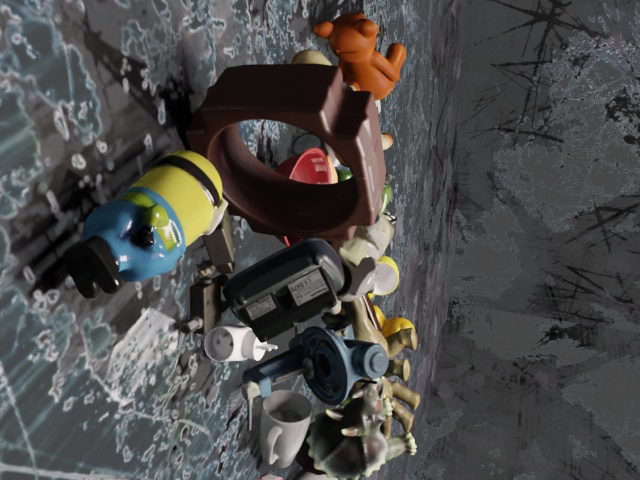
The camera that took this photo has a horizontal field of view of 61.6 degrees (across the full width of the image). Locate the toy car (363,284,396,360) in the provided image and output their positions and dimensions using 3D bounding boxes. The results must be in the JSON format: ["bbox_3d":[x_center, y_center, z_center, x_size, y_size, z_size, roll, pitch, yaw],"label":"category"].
[{"bbox_3d":[0.093,0.164,1.113,0.202,0.089,0.053,68,23,-3],"label":"toy car"}]

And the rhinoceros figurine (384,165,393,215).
[{"bbox_3d":[0.118,-0.100,1.203,0.190,0.073,0.112,49,50,-63],"label":"rhinoceros figurine"}]

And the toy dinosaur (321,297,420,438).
[{"bbox_3d":[0.084,0.223,1.038,0.105,0.199,0.470,-48,134,-59],"label":"toy dinosaur"}]

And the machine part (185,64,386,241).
[{"bbox_3d":[-0.031,-0.095,0.610,0.200,0.202,0.087,72,28,-49],"label":"machine part"}]

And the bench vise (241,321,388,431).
[{"bbox_3d":[-0.025,0.186,0.825,0.240,0.224,0.128,-14,108,-37],"label":"bench vise"}]

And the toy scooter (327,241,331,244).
[{"bbox_3d":[-0.002,-0.003,0.904,0.135,0.075,0.184,48,63,-35],"label":"toy scooter"}]

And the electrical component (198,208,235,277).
[{"bbox_3d":[-0.127,-0.006,0.618,0.102,0.045,0.078,80,-2,-45],"label":"electrical component"}]

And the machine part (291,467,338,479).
[{"bbox_3d":[-0.026,0.476,1.008,0.243,0.079,0.079,3,95,-69],"label":"machine part"}]

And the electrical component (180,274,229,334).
[{"bbox_3d":[-0.137,0.076,0.643,0.094,0.021,0.063,-32,126,-67],"label":"electrical component"}]

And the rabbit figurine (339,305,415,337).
[{"bbox_3d":[0.131,0.208,1.206,0.162,0.173,0.122,52,45,-57],"label":"rabbit figurine"}]

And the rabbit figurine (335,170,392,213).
[{"bbox_3d":[0.063,-0.047,1.064,0.159,0.121,0.170,-38,150,-71],"label":"rabbit figurine"}]

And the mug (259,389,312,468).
[{"bbox_3d":[-0.061,0.312,0.851,0.109,0.081,0.107,-59,159,-66],"label":"mug"}]

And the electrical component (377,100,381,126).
[{"bbox_3d":[0.080,-0.245,1.074,0.114,0.058,0.134,78,27,-47],"label":"electrical component"}]

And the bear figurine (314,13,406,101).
[{"bbox_3d":[0.071,-0.337,0.939,0.195,0.120,0.132,52,45,-56],"label":"bear figurine"}]

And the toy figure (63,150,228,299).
[{"bbox_3d":[-0.150,-0.021,0.491,0.180,0.082,0.089,-47,142,-54],"label":"toy figure"}]

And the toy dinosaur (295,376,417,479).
[{"bbox_3d":[0.023,0.358,0.951,0.192,0.404,0.131,-4,64,-32],"label":"toy dinosaur"}]

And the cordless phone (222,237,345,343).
[{"bbox_3d":[-0.037,0.054,0.714,0.088,0.147,0.184,62,6,-1],"label":"cordless phone"}]

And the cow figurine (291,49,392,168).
[{"bbox_3d":[0.018,-0.196,0.811,0.195,0.085,0.127,58,33,-5],"label":"cow figurine"}]

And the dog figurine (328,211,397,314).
[{"bbox_3d":[0.060,0.028,0.837,0.172,0.121,0.190,-67,157,1],"label":"dog figurine"}]
